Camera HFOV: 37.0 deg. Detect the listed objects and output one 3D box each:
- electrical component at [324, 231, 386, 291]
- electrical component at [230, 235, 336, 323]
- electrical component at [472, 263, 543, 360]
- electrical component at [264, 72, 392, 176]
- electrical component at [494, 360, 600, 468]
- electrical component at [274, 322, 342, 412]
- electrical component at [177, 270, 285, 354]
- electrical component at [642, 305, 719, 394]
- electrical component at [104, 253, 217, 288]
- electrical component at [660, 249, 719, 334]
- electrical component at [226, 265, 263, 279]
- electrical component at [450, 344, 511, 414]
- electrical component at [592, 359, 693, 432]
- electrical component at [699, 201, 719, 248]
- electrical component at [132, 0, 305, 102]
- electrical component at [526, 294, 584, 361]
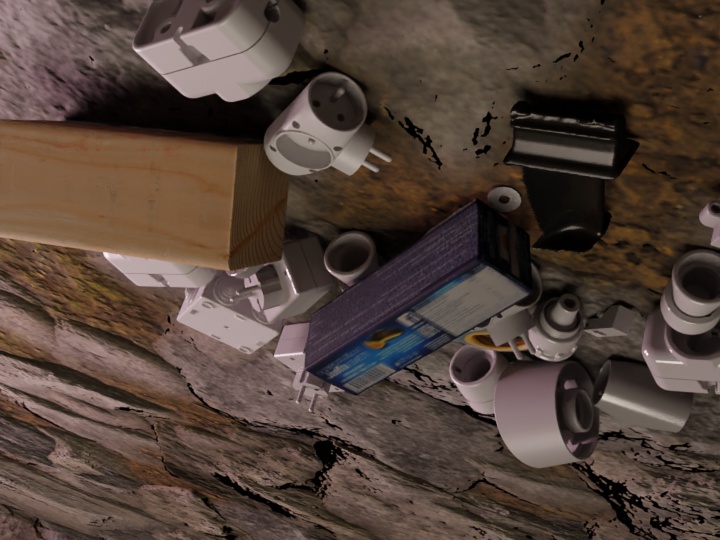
[{"bbox_3d":[0.000,0.000,0.897,0.045,0.045,0.055,5,151,25],"label":"electrical component"},{"bbox_3d":[-0.075,0.013,0.927,0.076,0.047,0.083,-16,168,-27],"label":"electrical component"},{"bbox_3d":[0.116,0.035,0.866,0.079,0.044,0.077,61,148,3],"label":"electrical component"},{"bbox_3d":[-0.016,-0.090,0.734,0.079,0.044,0.077,28,152,-17],"label":"electrical component"},{"bbox_3d":[0.174,0.129,0.978,0.064,0.099,0.099,-11,142,35],"label":"electrical component"},{"bbox_3d":[-0.045,0.106,1.096,0.047,0.075,0.083,-10,143,44],"label":"electrical component"},{"bbox_3d":[-0.121,0.036,1.039,0.100,0.048,0.100,27,152,-16],"label":"electrical component"},{"bbox_3d":[0.270,0.059,0.829,0.095,0.053,0.059,1,149,31],"label":"electrical component"},{"bbox_3d":[-0.177,-0.022,0.956,0.095,0.053,0.059,1,149,31],"label":"electrical component"},{"bbox_3d":[0.243,0.017,0.775,0.045,0.045,0.055,13,154,11],"label":"electrical component"},{"bbox_3d":[-0.107,-0.029,0.896,0.057,0.058,0.078,37,148,-28],"label":"electrical component"},{"bbox_3d":[0.116,0.099,1.005,0.055,0.055,0.047,-2,144,35],"label":"electrical component"},{"bbox_3d":[0.248,0.119,0.971,0.077,0.043,0.079,18,154,0],"label":"electrical component"},{"bbox_3d":[0.253,-0.035,0.669,0.066,0.048,0.055,17,162,3],"label":"electrical component"},{"bbox_3d":[-0.084,-0.144,0.662,0.095,0.053,0.059,-5,145,39],"label":"electrical component"},{"bbox_3d":[0.162,0.042,0.878,0.048,0.048,0.062,17,147,2],"label":"electrical component"}]
